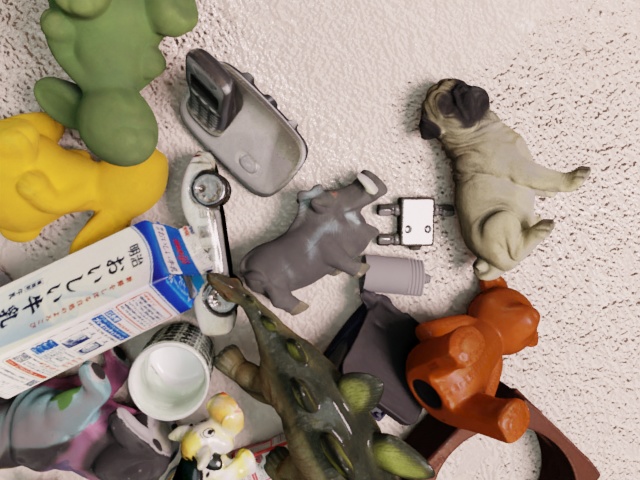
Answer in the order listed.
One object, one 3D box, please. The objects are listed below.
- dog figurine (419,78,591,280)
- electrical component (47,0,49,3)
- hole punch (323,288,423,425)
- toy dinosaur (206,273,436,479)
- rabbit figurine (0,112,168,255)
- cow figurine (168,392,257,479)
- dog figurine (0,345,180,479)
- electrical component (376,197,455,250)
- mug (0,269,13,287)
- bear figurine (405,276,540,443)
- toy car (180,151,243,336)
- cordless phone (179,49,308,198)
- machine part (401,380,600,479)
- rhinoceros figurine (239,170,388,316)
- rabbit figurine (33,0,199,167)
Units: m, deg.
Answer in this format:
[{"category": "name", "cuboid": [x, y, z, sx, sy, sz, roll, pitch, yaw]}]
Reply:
[{"category": "dog figurine", "cuboid": [0.171, -0.070, 0.610, 0.191, 0.121, 0.172, 34, 82, 5]}, {"category": "electrical component", "cuboid": [-0.229, -0.267, 0.570, 0.115, 0.058, 0.134, -31, 96, 0]}, {"category": "hole punch", "cuboid": [0.068, 0.140, 0.623, 0.142, 0.092, 0.116, 38, 61, -6]}, {"category": "toy dinosaur", "cuboid": [0.022, 0.226, 0.536, 0.105, 0.199, 0.470, -36, 105, -25]}, {"category": "rabbit figurine", "cuboid": [-0.245, -0.052, 0.555, 0.173, 0.122, 0.162, -4, 99, -13]}, {"category": "cow figurine", "cuboid": [-0.121, 0.242, 0.561, 0.098, 0.068, 0.167, -18, 118, -37]}, {"category": "dog figurine", "cuboid": [-0.288, 0.220, 0.578, 0.219, 0.108, 0.191, -32, 99, 2]}, {"category": "electrical component", "cuboid": [0.113, -0.019, 0.638, 0.094, 0.021, 0.063, -1, 95, -6]}, {"category": "mug", "cuboid": [-0.383, 0.088, 0.577, 0.107, 0.081, 0.109, -28, 134, 0]}, {"category": "bear figurine", "cuboid": [0.188, 0.111, 0.576, 0.196, 0.132, 0.120, -29, 89, -28]}, {"category": "toy car", "cuboid": [-0.120, 0.004, 0.591, 0.056, 0.073, 0.201, -7, 95, -5]}, {"category": "cordless phone", "cuboid": [-0.073, -0.119, 0.532, 0.089, 0.184, 0.146, -45, 97, -6]}, {"category": "machine part", "cuboid": [0.203, 0.286, 0.637, 0.201, 0.087, 0.201, 44, 91, -6]}, {"category": "rhinoceros figurine", "cuboid": [-0.001, -0.002, 0.598, 0.190, 0.073, 0.112, -38, 101, -12]}, {"category": "rabbit figurine", "cuboid": [-0.198, -0.148, 0.486, 0.121, 0.159, 0.170, -3, 89, -48]}]
